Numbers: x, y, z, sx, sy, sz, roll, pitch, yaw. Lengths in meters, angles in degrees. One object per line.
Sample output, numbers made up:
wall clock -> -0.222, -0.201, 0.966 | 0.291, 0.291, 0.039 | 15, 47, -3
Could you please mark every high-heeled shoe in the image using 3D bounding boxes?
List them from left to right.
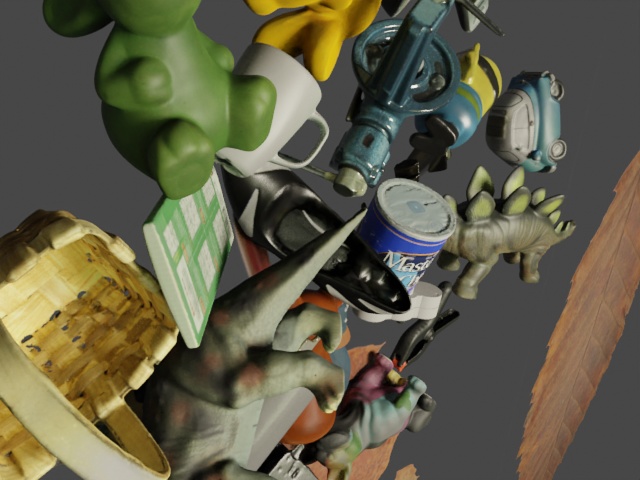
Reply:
high-heeled shoe -> -0.001, -0.002, 0.563 | 0.086, 0.145, 0.248 | -53, 132, -8

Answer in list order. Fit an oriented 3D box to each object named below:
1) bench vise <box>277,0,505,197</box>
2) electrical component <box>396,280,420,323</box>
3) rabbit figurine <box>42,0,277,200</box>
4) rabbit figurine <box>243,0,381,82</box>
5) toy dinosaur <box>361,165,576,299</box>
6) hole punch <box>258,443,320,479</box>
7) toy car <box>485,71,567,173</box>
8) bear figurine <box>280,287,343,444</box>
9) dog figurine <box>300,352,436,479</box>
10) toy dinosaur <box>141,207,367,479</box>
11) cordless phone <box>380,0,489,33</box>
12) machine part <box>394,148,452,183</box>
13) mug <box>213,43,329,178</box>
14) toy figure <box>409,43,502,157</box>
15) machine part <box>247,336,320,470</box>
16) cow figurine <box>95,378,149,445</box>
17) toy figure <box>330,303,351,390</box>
bench vise -> 0.075, -0.160, 0.549 | 0.223, 0.129, 0.240 | -51, 175, -23
electrical component -> 0.139, 0.090, 0.867 | 0.063, 0.021, 0.093 | -34, 132, -29
rabbit figurine -> -0.110, -0.145, 0.375 | 0.121, 0.159, 0.170 | -36, 152, -30
rabbit figurine -> 0.008, -0.229, 0.487 | 0.173, 0.122, 0.162 | -2, 115, -66
toy dinosaur -> 0.253, -0.016, 0.842 | 0.471, 0.105, 0.198 | -7, 126, -28
hole punch -> -0.066, 0.358, 0.769 | 0.142, 0.092, 0.115 | -43, 113, -19
toy car -> 0.315, -0.178, 0.843 | 0.103, 0.109, 0.161 | -16, 115, -20
bear figurine -> -0.037, 0.144, 0.666 | 0.120, 0.132, 0.195 | -11, 101, -44
dog figurine -> 0.072, 0.299, 0.856 | 0.219, 0.109, 0.191 | -46, 140, -12
toy dinosaur -> -0.087, 0.142, 0.459 | 0.192, 0.131, 0.405 | 16, 72, -9
cordless phone -> 0.135, -0.288, 0.608 | 0.146, 0.089, 0.184 | -55, 144, -9
machine part -> 0.145, -0.114, 0.733 | 0.139, 0.039, 0.084 | -47, 139, -39
mug -> -0.052, -0.106, 0.501 | 0.109, 0.081, 0.107 | 39, 80, -23
toy figure -> 0.174, -0.171, 0.684 | 0.089, 0.082, 0.180 | 51, 48, -26
machine part -> -0.070, 0.183, 0.556 | 0.243, 0.079, 0.079 | -52, 139, -7
cow figurine -> -0.164, 0.143, 0.534 | 0.195, 0.086, 0.127 | -53, 145, -7
toy figure -> 0.014, 0.147, 0.742 | 0.058, 0.064, 0.154 | -3, 114, -3
